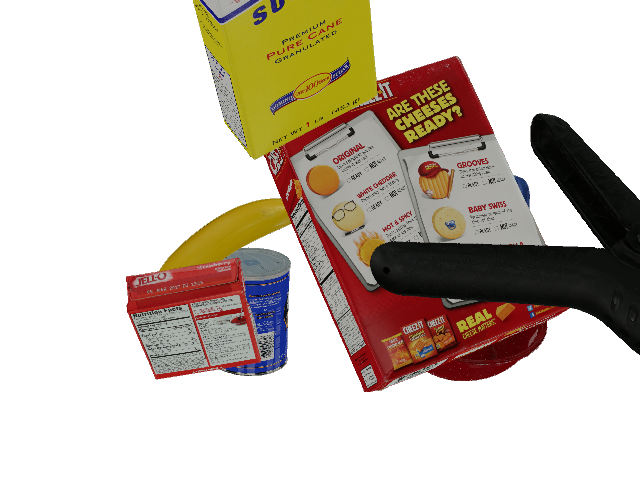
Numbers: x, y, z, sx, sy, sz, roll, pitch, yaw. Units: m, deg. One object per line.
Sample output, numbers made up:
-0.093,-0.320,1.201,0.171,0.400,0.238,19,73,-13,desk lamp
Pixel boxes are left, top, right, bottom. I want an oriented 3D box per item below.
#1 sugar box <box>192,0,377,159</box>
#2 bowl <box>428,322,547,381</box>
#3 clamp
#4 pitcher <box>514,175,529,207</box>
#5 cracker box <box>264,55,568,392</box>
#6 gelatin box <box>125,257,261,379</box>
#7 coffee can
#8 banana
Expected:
-0.020,-0.131,0.590,0.093,0.048,0.176,-30,-31,-13,sugar box
0.128,0.083,1.009,0.162,0.055,0.162,6,34,-4,bowl
0.139,0.016,0.496,0.164,0.036,0.210,-32,49,-33,clamp
0.181,0.033,1.312,0.149,0.243,0.145,1,22,9,pitcher
0.069,-0.013,0.811,0.164,0.214,0.072,-20,-12,-18,cracker box
-0.081,0.051,0.690,0.073,0.030,0.089,-10,-38,-1,gelatin box
-0.092,0.092,1.400,0.103,0.140,0.103,2,20,-1,coffee can
-0.097,0.012,1.024,0.198,0.069,0.037,-31,40,2,banana
